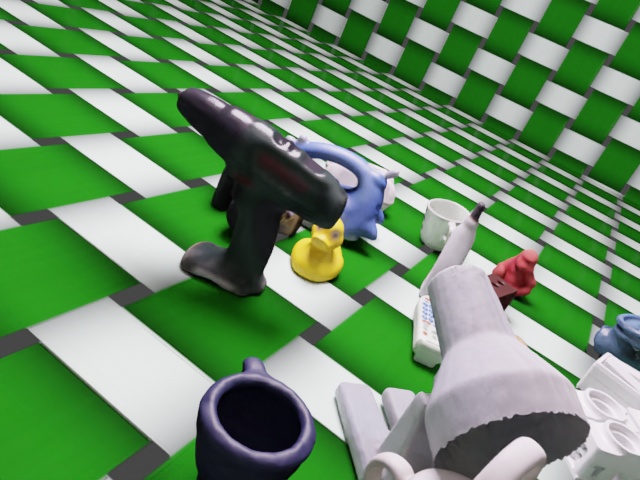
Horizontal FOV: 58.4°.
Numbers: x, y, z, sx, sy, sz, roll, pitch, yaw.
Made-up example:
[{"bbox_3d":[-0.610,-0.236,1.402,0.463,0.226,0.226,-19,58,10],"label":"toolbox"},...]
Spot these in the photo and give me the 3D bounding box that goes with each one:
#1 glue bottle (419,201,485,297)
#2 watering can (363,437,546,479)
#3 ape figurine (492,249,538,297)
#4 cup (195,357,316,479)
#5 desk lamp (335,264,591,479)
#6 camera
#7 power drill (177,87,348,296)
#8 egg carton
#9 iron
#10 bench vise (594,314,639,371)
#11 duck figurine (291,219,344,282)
[{"bbox_3d":[0.210,0.015,0.886,0.037,0.173,0.078,28,26,6],"label":"glue bottle"},{"bbox_3d":[0.098,0.213,0.386,0.172,0.194,0.101,32,26,16],"label":"watering can"},{"bbox_3d":[0.359,0.056,1.035,0.077,0.092,0.076,33,27,17],"label":"ape figurine"},{"bbox_3d":[-0.063,0.160,0.458,0.092,0.095,0.117,15,27,-20],"label":"cup"},{"bbox_3d":[0.111,0.142,0.511,0.118,0.213,0.203,14,28,-22],"label":"desk lamp"},{"bbox_3d":[-0.095,-0.067,0.857,0.143,0.101,0.137,28,26,7],"label":"camera"},{"bbox_3d":[-0.093,-0.046,0.695,0.229,0.208,0.075,24,25,-1],"label":"power drill"},{"bbox_3d":[0.078,-0.114,1.137,0.150,0.069,0.107,22,26,-7],"label":"egg carton"},{"bbox_3d":[0.001,-0.104,0.966,0.258,0.141,0.119,26,25,2],"label":"iron"},{"bbox_3d":[0.572,0.152,0.893,0.207,0.219,0.122,35,27,20],"label":"bench vise"},{"bbox_3d":[0.008,0.003,0.832,0.077,0.086,0.105,29,26,10],"label":"duck figurine"}]
